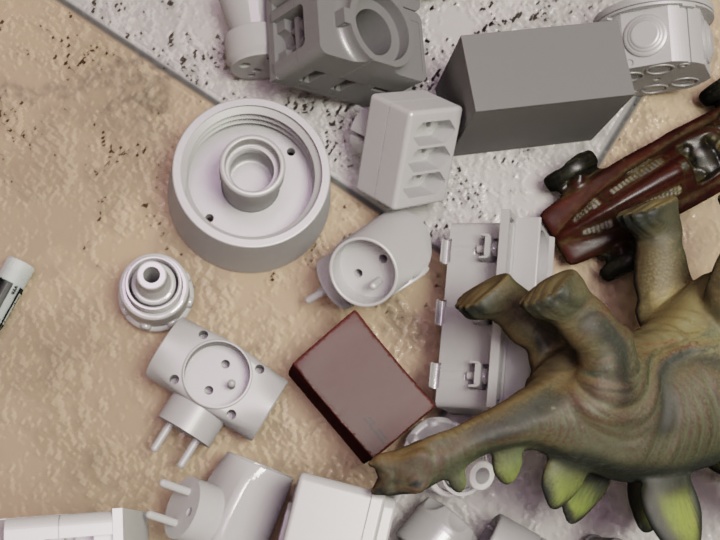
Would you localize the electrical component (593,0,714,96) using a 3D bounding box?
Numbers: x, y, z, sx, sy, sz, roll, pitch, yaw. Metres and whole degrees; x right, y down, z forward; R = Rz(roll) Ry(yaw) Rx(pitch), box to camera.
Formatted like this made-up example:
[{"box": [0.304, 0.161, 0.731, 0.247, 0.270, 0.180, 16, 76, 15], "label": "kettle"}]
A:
[{"box": [0.202, -0.154, 0.736, 0.080, 0.080, 0.051, -1, 82, -8], "label": "electrical component"}]

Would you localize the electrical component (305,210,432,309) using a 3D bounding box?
[{"box": [0.000, 0.000, 0.679, 0.079, 0.077, 0.044, -30, 94, 24], "label": "electrical component"}]

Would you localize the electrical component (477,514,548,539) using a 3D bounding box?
[{"box": [0.092, 0.182, 0.654, 0.047, 0.055, 0.055, 32, 75, 5], "label": "electrical component"}]

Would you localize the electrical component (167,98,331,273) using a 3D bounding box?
[{"box": [-0.069, -0.057, 0.686, 0.108, 0.060, 0.108, 2, 76, -7], "label": "electrical component"}]

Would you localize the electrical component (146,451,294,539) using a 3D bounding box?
[{"box": [-0.087, 0.144, 0.628, 0.079, 0.043, 0.077, 28, 79, -31], "label": "electrical component"}]

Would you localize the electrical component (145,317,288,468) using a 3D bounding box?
[{"box": [-0.097, 0.082, 0.657, 0.077, 0.044, 0.079, 31, 74, 1], "label": "electrical component"}]

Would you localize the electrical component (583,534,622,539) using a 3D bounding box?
[{"box": [0.157, 0.235, 0.648, 0.109, 0.056, 0.108, 40, 75, 3], "label": "electrical component"}]

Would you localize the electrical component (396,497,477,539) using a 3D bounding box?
[{"box": [0.038, 0.173, 0.654, 0.043, 0.043, 0.062, 41, 76, 3], "label": "electrical component"}]

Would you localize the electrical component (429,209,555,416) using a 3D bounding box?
[{"box": [0.084, 0.032, 0.680, 0.063, 0.079, 0.121, 0, 75, 22], "label": "electrical component"}]

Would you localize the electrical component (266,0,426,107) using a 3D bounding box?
[{"box": [-0.009, -0.194, 0.706, 0.089, 0.062, 0.150, 7, 73, -40], "label": "electrical component"}]

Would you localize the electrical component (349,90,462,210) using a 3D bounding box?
[{"box": [0.019, -0.086, 0.704, 0.047, 0.065, 0.077, -12, 33, -39], "label": "electrical component"}]

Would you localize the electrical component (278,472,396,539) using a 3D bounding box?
[{"box": [-0.023, 0.176, 0.612, 0.056, 0.108, 0.108, 15, 75, -1], "label": "electrical component"}]

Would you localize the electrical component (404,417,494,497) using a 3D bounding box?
[{"box": [0.058, 0.118, 0.657, 0.048, 0.062, 0.048, -2, 95, -26], "label": "electrical component"}]

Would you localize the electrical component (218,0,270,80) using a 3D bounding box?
[{"box": [-0.070, -0.161, 0.719, 0.045, 0.045, 0.055, -7, 78, -9], "label": "electrical component"}]

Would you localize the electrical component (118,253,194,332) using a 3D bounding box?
[{"box": [-0.127, 0.010, 0.661, 0.048, 0.062, 0.048, 2, 76, -7], "label": "electrical component"}]

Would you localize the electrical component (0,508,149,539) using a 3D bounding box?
[{"box": [-0.144, 0.180, 0.554, 0.060, 0.186, 0.105, -3, 77, -8], "label": "electrical component"}]
